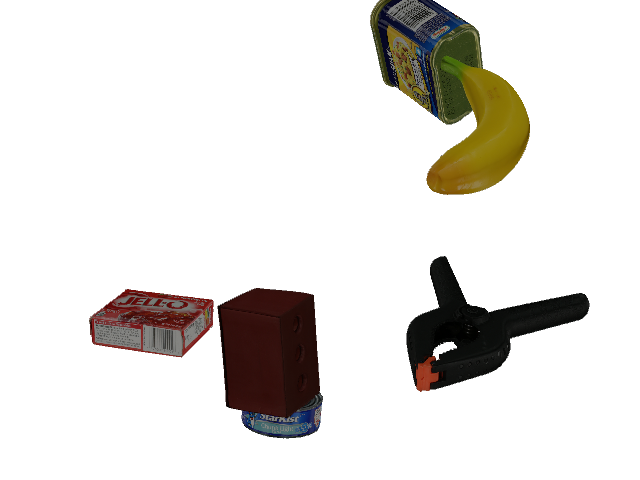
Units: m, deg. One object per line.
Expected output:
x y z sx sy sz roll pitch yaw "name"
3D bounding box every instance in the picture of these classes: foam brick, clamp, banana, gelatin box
-0.036 0.078 0.762 0.051 0.078 0.052 4 17 29 "foam brick"
0.134 0.076 0.998 0.165 0.036 0.209 19 32 34 "clamp"
0.114 -0.077 0.757 0.069 0.037 0.197 7 31 5 "banana"
-0.149 0.071 0.950 0.089 0.030 0.073 7 19 15 "gelatin box"

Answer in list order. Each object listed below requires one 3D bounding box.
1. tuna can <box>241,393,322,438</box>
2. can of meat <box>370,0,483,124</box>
-0.041 0.180 1.137 0.086 0.034 0.086 5 12 -1 "tuna can"
0.097 -0.163 0.940 0.057 0.102 0.084 -35 51 -14 "can of meat"
